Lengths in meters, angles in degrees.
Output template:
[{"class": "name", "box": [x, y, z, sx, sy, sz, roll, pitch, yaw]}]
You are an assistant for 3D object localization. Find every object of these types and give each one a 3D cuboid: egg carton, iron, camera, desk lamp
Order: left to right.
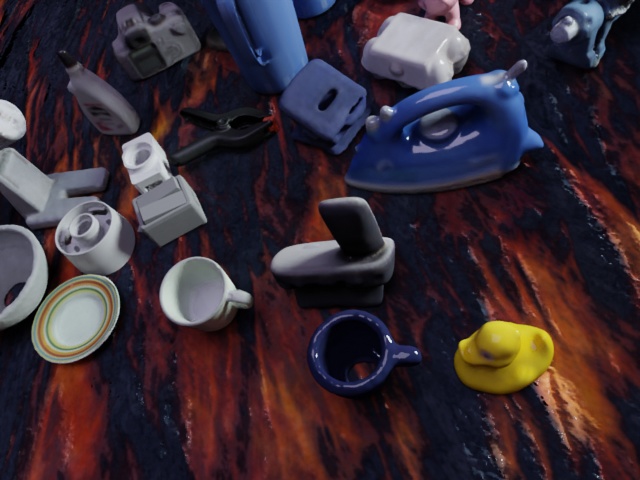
[{"class": "desk lamp", "box": [-0.460, -0.114, 0.840, 0.203, 0.214, 0.118, -7, 59, 12]}, {"class": "camera", "box": [-0.307, -0.380, 1.021, 0.143, 0.101, 0.136, -27, 57, 0]}, {"class": "egg carton", "box": [0.139, -0.274, 0.848, 0.150, 0.069, 0.107, 26, 70, 27]}, {"class": "iron", "box": [0.143, -0.143, 0.727, 0.258, 0.142, 0.118, -15, 57, 8]}]

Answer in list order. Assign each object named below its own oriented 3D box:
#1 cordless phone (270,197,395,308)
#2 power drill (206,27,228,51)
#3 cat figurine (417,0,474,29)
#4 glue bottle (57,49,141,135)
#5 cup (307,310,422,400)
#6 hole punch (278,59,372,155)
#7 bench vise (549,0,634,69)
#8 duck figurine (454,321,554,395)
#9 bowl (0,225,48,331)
[{"class": "cordless phone", "box": [0.006, 0.002, 0.654, 0.147, 0.185, 0.094, -8, 59, 12]}, {"class": "power drill", "box": [-0.183, -0.425, 0.947, 0.075, 0.209, 0.230, 22, 69, 26]}, {"class": "cat figurine", "box": [0.188, -0.384, 0.870, 0.067, 0.118, 0.128, 13, 65, 23]}, {"class": "glue bottle", "box": [-0.359, -0.233, 0.905, 0.078, 0.173, 0.037, 0, 61, 17]}, {"class": "cup", "box": [0.054, 0.133, 0.617, 0.117, 0.095, 0.091, -2, 60, 15]}, {"class": "hole punch", "box": [0.010, -0.194, 0.825, 0.100, 0.091, 0.109, 25, 70, 27]}, {"class": "bench vise", "box": [0.376, -0.343, 0.731, 0.121, 0.220, 0.207, 15, 65, 23]}, {"class": "duck figurine", "box": [0.190, 0.112, 0.595, 0.104, 0.086, 0.077, -15, 57, 7]}, {"class": "bowl", "box": [-0.451, 0.066, 0.814, 0.167, 0.075, 0.167, -7, 59, 12]}]
